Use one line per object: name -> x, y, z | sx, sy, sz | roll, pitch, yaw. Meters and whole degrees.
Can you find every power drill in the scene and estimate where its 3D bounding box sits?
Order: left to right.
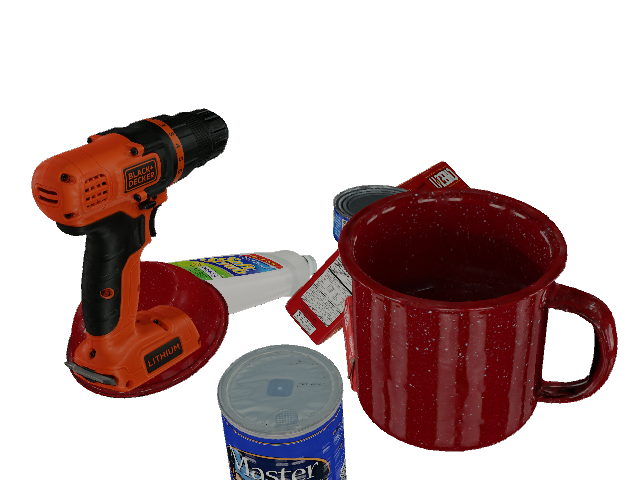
power drill -> -0.131, 0.003, 0.795 | 0.057, 0.188, 0.184 | 14, 26, 32

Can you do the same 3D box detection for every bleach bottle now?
bleach bottle -> -0.111, 0.051, 1.385 | 0.250, 0.068, 0.103 | -13, 28, -42

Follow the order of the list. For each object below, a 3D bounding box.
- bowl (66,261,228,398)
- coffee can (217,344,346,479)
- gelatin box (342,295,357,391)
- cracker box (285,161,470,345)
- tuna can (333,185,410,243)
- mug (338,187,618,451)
bowl -> -0.171, 0.070, 1.006 | 0.162, 0.055, 0.162 | -9, 41, 8
coffee can -> -0.029, 0.174, 0.906 | 0.103, 0.140, 0.103 | -2, 37, 2
gelatin box -> 0.060, 0.065, 0.664 | 0.089, 0.030, 0.073 | 5, 26, -4
cracker box -> 0.071, 0.013, 1.276 | 0.214, 0.072, 0.163 | -49, -10, 34
tuna can -> 0.054, -0.018, 0.955 | 0.086, 0.034, 0.086 | 1, 25, -1
mug -> 0.066, 0.037, 0.452 | 0.117, 0.081, 0.093 | 11, 34, 20
